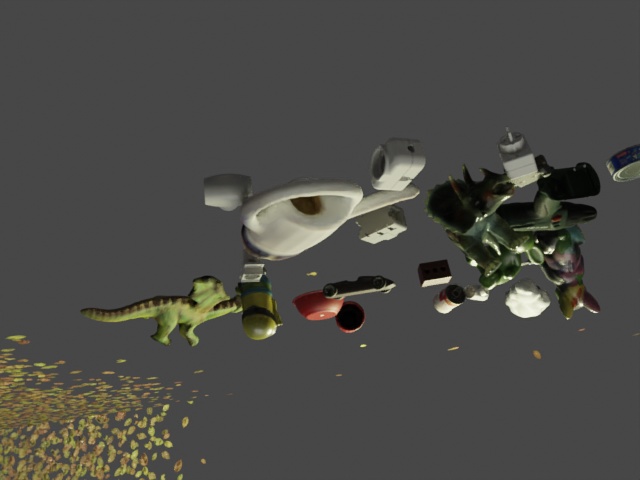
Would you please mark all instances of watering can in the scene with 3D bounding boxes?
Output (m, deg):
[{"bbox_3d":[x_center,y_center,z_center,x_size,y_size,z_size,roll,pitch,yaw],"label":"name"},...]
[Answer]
[{"bbox_3d":[0.003,-0.047,0.925,0.348,0.105,0.221,-4,159,-38],"label":"watering can"}]

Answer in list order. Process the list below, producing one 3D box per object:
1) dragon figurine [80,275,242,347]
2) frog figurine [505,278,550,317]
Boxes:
[{"bbox_3d":[-0.348,0.154,1.291,0.240,0.124,0.407,-42,146,22],"label":"dragon figurine"},{"bbox_3d":[0.680,0.191,1.682,0.137,0.124,0.158,6,171,14],"label":"frog figurine"}]
